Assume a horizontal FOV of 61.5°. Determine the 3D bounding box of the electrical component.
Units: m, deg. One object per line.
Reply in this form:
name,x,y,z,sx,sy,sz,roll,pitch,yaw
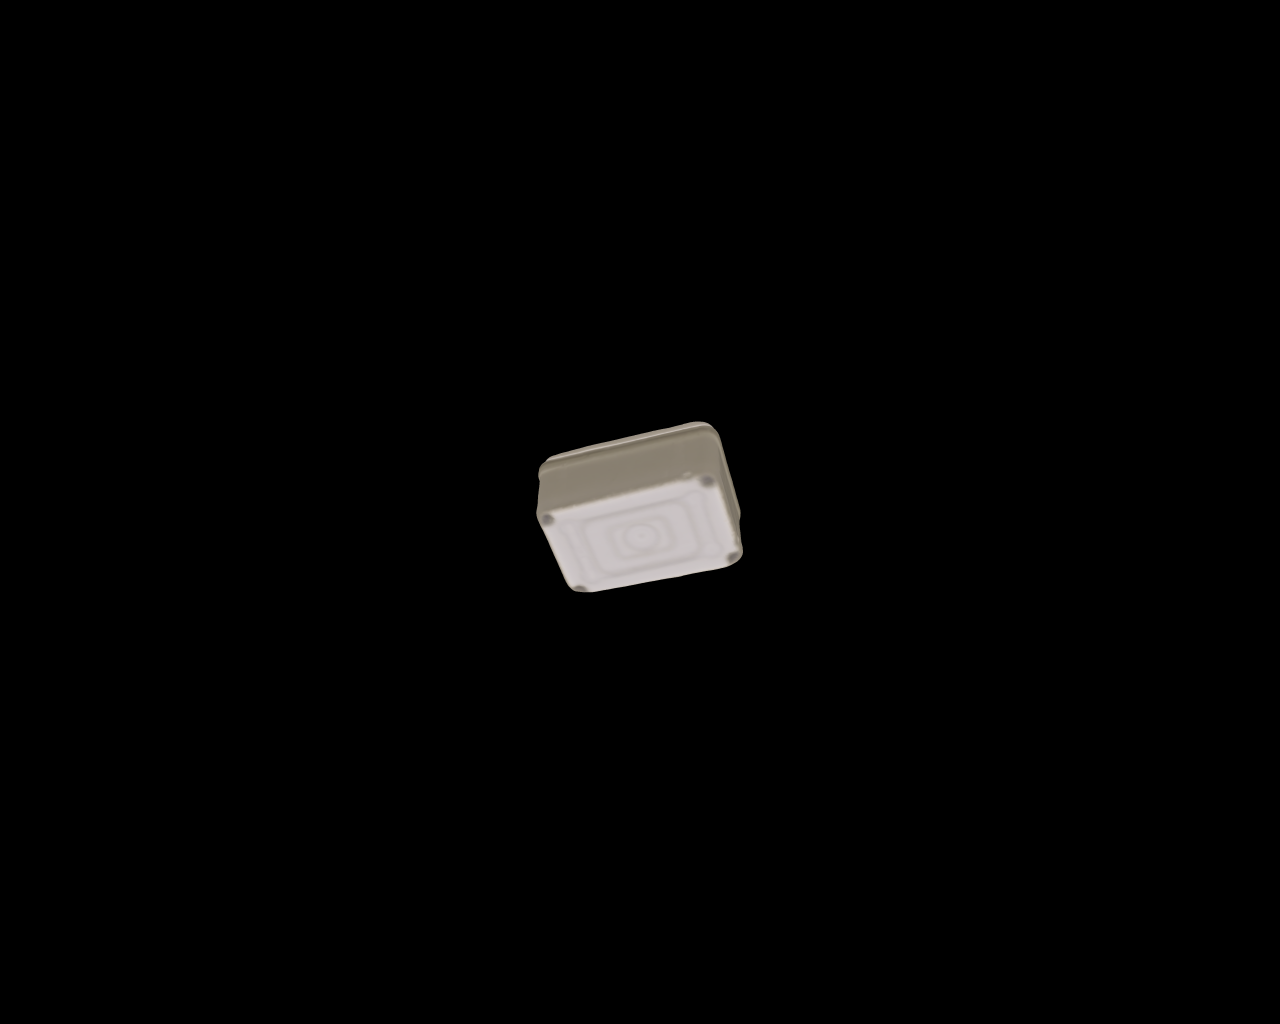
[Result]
electrical component,0.001,-0.003,0.650,0.113,0.078,0.057,-12,40,10
